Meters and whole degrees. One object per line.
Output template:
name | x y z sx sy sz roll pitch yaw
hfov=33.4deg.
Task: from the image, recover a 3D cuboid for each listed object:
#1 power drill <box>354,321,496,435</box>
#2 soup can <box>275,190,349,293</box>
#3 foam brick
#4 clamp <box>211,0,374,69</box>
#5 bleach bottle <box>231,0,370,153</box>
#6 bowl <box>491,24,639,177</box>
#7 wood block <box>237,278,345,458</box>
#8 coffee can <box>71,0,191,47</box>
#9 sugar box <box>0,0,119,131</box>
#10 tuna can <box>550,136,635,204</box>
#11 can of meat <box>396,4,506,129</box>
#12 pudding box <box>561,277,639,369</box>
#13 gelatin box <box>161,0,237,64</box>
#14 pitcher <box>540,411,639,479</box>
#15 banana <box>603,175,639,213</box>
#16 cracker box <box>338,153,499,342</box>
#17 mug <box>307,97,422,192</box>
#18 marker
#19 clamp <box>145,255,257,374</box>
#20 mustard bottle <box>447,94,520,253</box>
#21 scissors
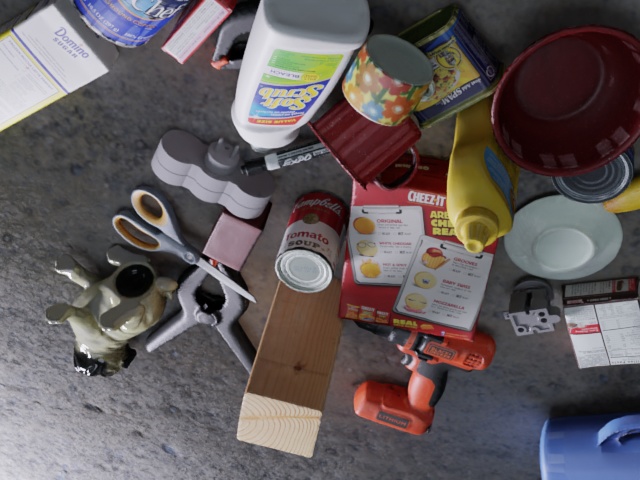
power drill | 0.106 0.159 1.346 0.184 0.057 0.188 20 133 -3
soup can | -0.008 0.001 1.203 0.068 0.102 0.068 8 133 8
foam brick | -0.097 -0.014 1.248 0.051 0.053 0.078 24 132 -8
clamp | -0.034 -0.211 1.063 0.120 0.039 0.172 38 136 -25
bleach bottle | -0.029 -0.157 1.060 0.102 0.068 0.251 5 155 -11
bowl | 0.237 -0.142 1.022 0.162 0.055 0.162 -4 125 -6
wood block | -0.027 0.139 1.262 0.091 0.206 0.090 14 133 2
coffee can | -0.157 -0.262 1.004 0.102 0.102 0.141 41 129 -22
sugar box | -0.311 -0.192 1.149 0.176 0.048 0.093 -22 123 26
tuna can | 0.280 -0.079 1.100 0.086 0.033 0.086 8 133 8
can of meat | 0.116 -0.171 1.046 0.102 0.057 0.084 -27 118 32
pudding box | 0.336 0.098 1.244 0.090 0.039 0.113 -8 131 21
gelatin box | -0.112 -0.225 1.046 0.030 0.073 0.089 37 130 -18
pitcher | 0.400 0.267 1.320 0.243 0.144 0.149 -5 97 23
banana | 0.393 -0.053 1.091 0.198 0.037 0.069 1 131 14
cracker box | 0.113 0.008 1.199 0.164 0.072 0.214 10 132 5
mug | 0.055 -0.101 1.075 0.081 0.093 0.117 -40 109 6
marker | -0.027 -0.092 1.157 0.121 0.020 0.020 -15 128 4
clamp | -0.131 0.096 1.366 0.164 0.036 0.210 19 131 -2
mustard bottle | 0.160 -0.057 1.043 0.058 0.191 0.096 -13 127 25
scissors | -0.156 0.000 1.274 0.202 0.016 0.096 23 127 11
